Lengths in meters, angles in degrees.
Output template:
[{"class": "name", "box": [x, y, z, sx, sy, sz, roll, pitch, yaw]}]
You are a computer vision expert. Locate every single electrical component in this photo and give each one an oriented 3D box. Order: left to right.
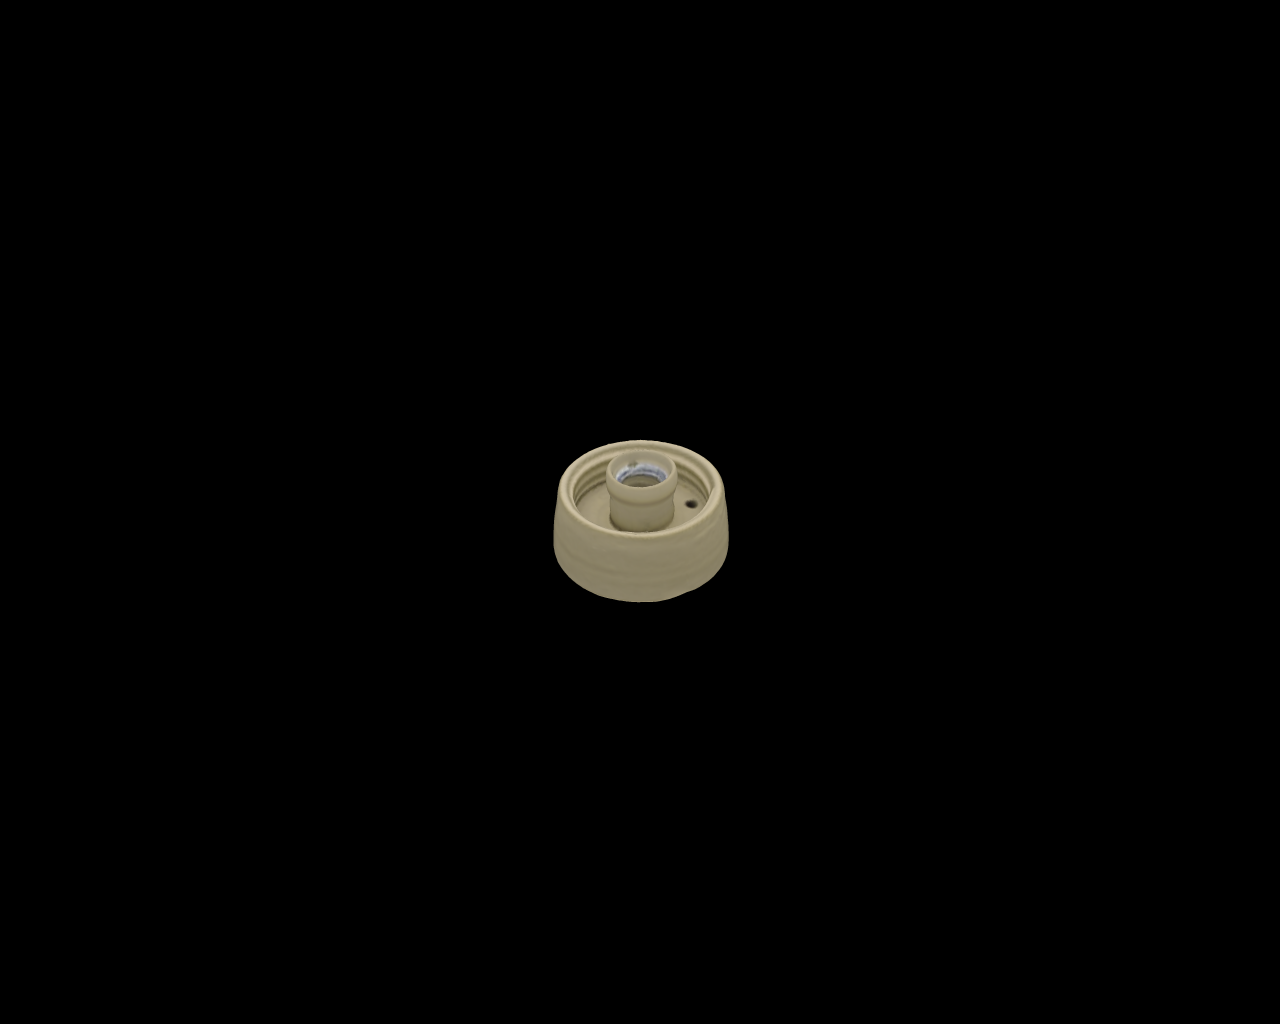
[{"class": "electrical component", "box": [0.001, -0.003, 0.650, 0.108, 0.060, 0.108, 0, 37, 0]}]
